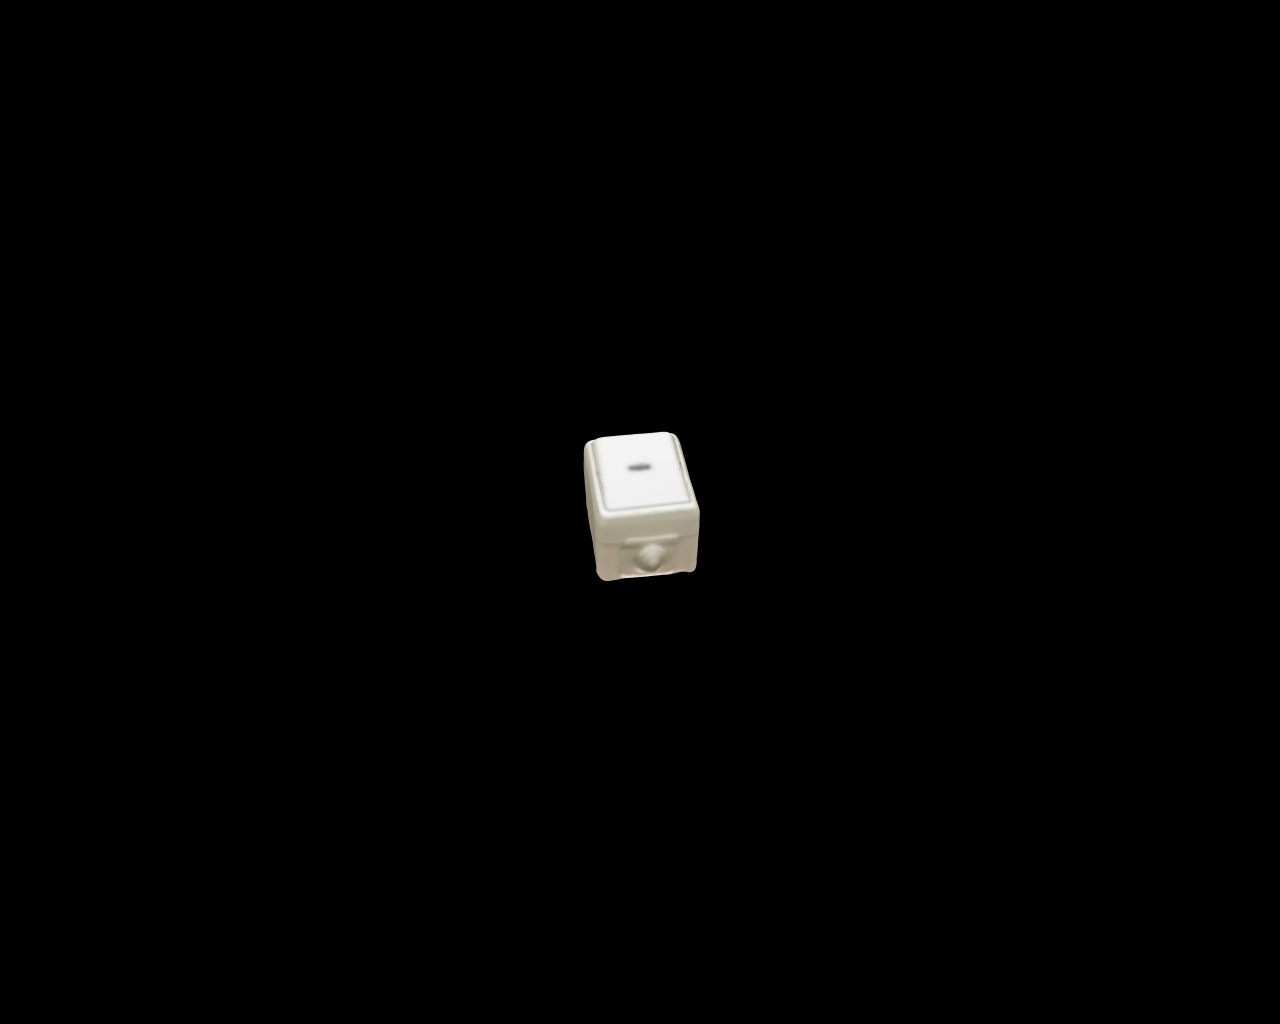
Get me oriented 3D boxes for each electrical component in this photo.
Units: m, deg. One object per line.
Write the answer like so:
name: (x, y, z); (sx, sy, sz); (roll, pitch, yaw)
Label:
electrical component: (0.001, -0.003, 0.650); (0.062, 0.061, 0.096); (-5, 40, -6)
